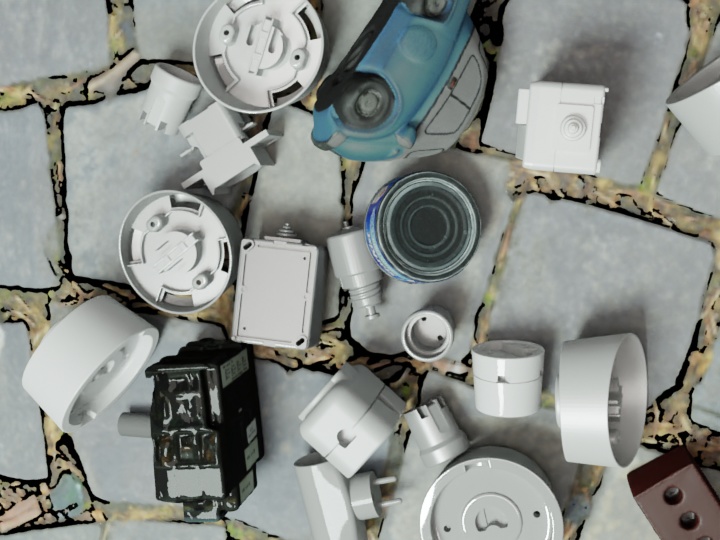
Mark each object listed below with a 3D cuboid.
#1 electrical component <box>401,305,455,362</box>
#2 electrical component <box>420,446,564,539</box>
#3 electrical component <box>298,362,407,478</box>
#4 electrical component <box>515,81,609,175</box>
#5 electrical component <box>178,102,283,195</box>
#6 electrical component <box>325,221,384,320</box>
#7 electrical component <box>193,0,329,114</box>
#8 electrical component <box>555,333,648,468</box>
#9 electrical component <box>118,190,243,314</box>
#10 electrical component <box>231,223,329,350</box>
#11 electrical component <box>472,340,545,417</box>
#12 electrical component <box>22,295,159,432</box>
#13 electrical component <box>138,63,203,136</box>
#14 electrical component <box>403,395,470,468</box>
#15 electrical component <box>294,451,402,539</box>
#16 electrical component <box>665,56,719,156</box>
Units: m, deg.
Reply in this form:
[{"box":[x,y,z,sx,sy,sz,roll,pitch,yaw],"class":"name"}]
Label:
[{"box":[0.055,0.047,0.835,0.040,0.046,0.040,1,98,10],"class":"electrical component"},{"box":[0.104,0.189,0.838,0.108,0.060,0.108,1,98,10],"class":"electrical component"},{"box":[-0.007,0.111,0.830,0.059,0.095,0.053,42,102,3],"class":"electrical component"},{"box":[0.143,-0.102,0.774,0.061,0.096,0.061,6,98,10],"class":"electrical component"},{"box":[-0.107,-0.098,0.848,0.081,0.042,0.063,-30,90,12],"class":"electrical component"},{"box":[0.000,0.000,0.842,0.040,0.040,0.078,-14,95,12],"class":"electrical component"},{"box":[-0.073,-0.169,0.821,0.099,0.064,0.099,1,98,10],"class":"electrical component"},{"box":[0.179,0.096,0.796,0.064,0.099,0.099,-2,97,17],"class":"electrical component"},{"box":[-0.141,-0.015,0.853,0.099,0.064,0.099,1,97,10],"class":"electrical component"},{"box":[-0.060,0.012,0.847,0.062,0.061,0.096,6,91,9],"class":"electrical component"},{"box":[0.114,0.083,0.826,0.055,0.055,0.047,1,101,10],"class":"electrical component"},{"box":[-0.220,0.069,0.859,0.060,0.108,0.108,39,102,9],"class":"electrical component"},{"box":[-0.152,-0.135,0.853,0.040,0.040,0.046,29,107,5],"class":"electrical component"},{"box":[0.060,0.127,0.849,0.040,0.040,0.046,-27,87,12],"class":"electrical component"},{"box":[-0.006,0.183,0.865,0.079,0.044,0.077,-13,95,12],"class":"electrical component"},{"box":[0.276,-0.122,0.745,0.108,0.108,0.060,-34,96,13],"class":"electrical component"}]
